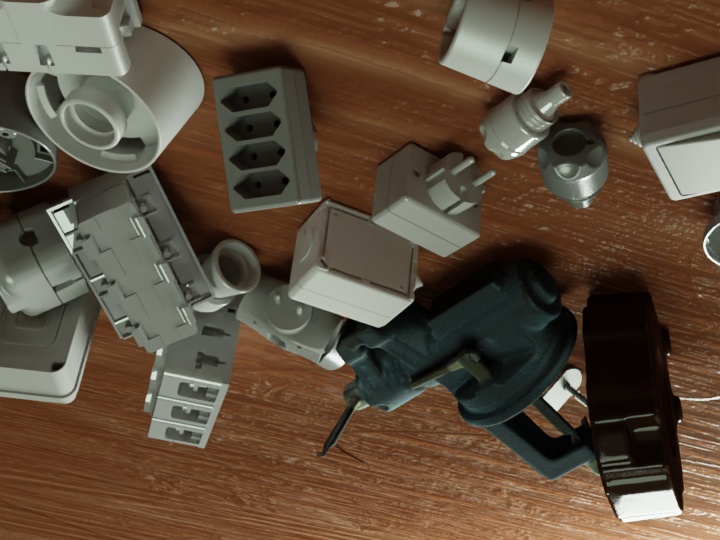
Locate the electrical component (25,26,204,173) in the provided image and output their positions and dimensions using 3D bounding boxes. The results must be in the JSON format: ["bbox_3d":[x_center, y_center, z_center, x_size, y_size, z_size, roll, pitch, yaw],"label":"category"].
[{"bbox_3d":[-0.155,-0.110,0.675,0.099,0.064,0.099,13,142,11],"label":"electrical component"}]

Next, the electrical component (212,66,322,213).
[{"bbox_3d":[-0.050,-0.082,0.678,0.047,0.083,0.076,-6,-176,20],"label":"electrical component"}]

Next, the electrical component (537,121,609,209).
[{"bbox_3d":[0.138,-0.063,0.691,0.043,0.043,0.062,-4,148,17],"label":"electrical component"}]

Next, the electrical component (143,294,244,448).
[{"bbox_3d":[-0.149,0.084,0.943,0.062,0.089,0.150,13,148,-10],"label":"electrical component"}]

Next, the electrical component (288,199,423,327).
[{"bbox_3d":[0.000,0.000,0.803,0.096,0.061,0.061,19,147,-20],"label":"electrical component"}]

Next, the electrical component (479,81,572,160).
[{"bbox_3d":[0.104,-0.094,0.656,0.035,0.035,0.061,25,141,-28],"label":"electrical component"}]

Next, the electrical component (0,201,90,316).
[{"bbox_3d":[-0.248,-0.005,0.817,0.059,0.053,0.095,-25,165,-12],"label":"electrical component"}]

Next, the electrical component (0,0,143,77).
[{"bbox_3d":[-0.176,-0.148,0.606,0.089,0.050,0.055,4,149,5],"label":"electrical component"}]

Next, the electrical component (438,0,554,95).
[{"bbox_3d":[0.073,-0.129,0.587,0.047,0.055,0.055,16,148,-9],"label":"electrical component"}]

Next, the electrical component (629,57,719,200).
[{"bbox_3d":[0.206,-0.081,0.631,0.096,0.061,0.062,-12,144,28],"label":"electrical component"}]

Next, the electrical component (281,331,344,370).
[{"bbox_3d":[-0.038,0.060,0.930,0.044,0.044,0.065,-14,148,30],"label":"electrical component"}]

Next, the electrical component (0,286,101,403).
[{"bbox_3d":[-0.262,0.047,0.882,0.078,0.113,0.057,6,146,1],"label":"electrical component"}]

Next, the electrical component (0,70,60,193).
[{"bbox_3d":[-0.247,-0.088,0.705,0.099,0.064,0.099,5,149,3],"label":"electrical component"}]

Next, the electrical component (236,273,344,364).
[{"bbox_3d":[-0.056,0.034,0.855,0.077,0.043,0.079,29,165,6],"label":"electrical component"}]

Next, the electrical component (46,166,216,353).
[{"bbox_3d":[-0.162,-0.005,0.777,0.079,0.063,0.121,-24,124,-4],"label":"electrical component"}]

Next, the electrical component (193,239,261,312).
[{"bbox_3d":[-0.112,0.006,0.850,0.045,0.045,0.055,28,143,-31],"label":"electrical component"}]

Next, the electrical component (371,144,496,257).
[{"bbox_3d":[0.057,-0.054,0.718,0.066,0.047,0.077,25,144,-28],"label":"electrical component"}]
